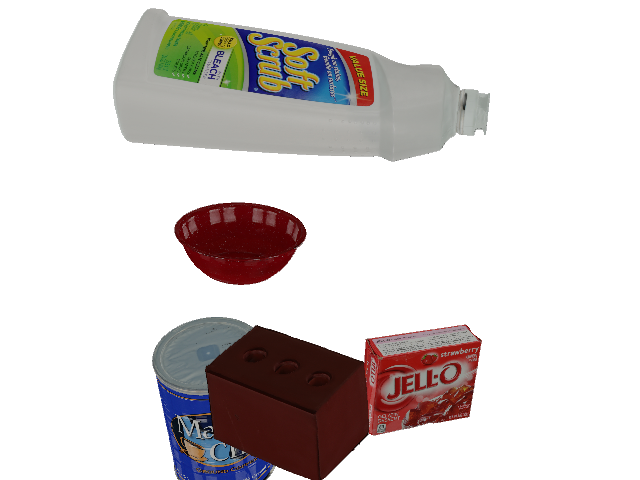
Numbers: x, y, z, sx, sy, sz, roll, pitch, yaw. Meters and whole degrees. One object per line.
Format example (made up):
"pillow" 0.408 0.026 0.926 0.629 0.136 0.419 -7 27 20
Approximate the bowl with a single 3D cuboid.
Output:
"bowl" -0.099 0.010 1.315 0.162 0.055 0.162 3 26 -2

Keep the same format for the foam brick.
"foam brick" -0.019 0.092 0.607 0.078 0.051 0.052 16 33 29

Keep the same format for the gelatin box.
"gelatin box" 0.077 0.108 0.829 0.089 0.073 0.030 -7 29 -20

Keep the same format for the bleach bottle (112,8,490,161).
"bleach bottle" -0.009 -0.104 0.741 0.251 0.102 0.068 6 -42 9

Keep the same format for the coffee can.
"coffee can" -0.098 0.158 1.009 0.103 0.140 0.103 -3 35 2
